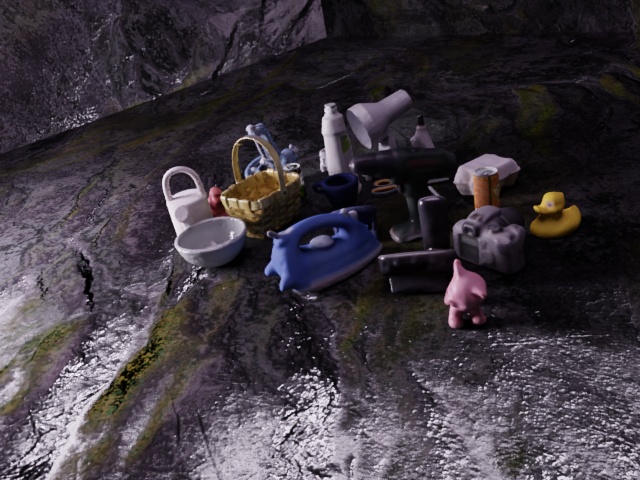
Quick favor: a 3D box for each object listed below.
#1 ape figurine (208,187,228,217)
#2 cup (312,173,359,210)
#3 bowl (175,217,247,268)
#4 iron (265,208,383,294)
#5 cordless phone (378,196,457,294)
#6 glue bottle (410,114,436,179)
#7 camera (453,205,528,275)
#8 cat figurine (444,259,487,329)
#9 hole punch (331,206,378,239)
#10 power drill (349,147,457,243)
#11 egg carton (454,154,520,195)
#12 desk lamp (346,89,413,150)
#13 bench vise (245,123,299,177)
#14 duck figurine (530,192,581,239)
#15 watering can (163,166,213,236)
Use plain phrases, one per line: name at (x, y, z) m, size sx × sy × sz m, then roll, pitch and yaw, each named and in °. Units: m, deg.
ape figurine at (-0.269, -0.095, 1.510) m, size 0.078 × 0.092 × 0.076 m, roll -22°, pitch 30°, yaw -19°
cup at (0.042, -0.106, 1.410) m, size 0.117 × 0.095 × 0.092 m, roll -3°, pitch 29°, yaw 16°
bowl at (-0.243, 0.015, 1.316) m, size 0.167 × 0.075 × 0.167 m, roll -9°, pitch 28°, yaw 5°
iron at (0.011, 0.004, 1.170) m, size 0.259 × 0.142 × 0.118 m, roll -23°, pitch 30°, yaw -20°
cordless phone at (0.177, 0.002, 1.065) m, size 0.147 × 0.185 × 0.094 m, roll -7°, pitch 29°, yaw 9°
glue bottle at (0.268, -0.244, 1.497) m, size 0.077 × 0.173 × 0.037 m, roll 7°, pitch 33°, yaw 31°
camera at (0.352, -0.018, 1.126) m, size 0.137 × 0.101 × 0.142 m, roll -29°, pitch 33°, yaw -29°
cat figurine at (0.244, 0.082, 0.965) m, size 0.067 × 0.118 × 0.127 m, roll -8°, pitch 28°, yaw 6°
hole punch at (0.075, -0.050, 1.299) m, size 0.108 × 0.091 × 0.101 m, roll -9°, pitch 28°, yaw 5°
power drill at (0.186, -0.105, 1.233) m, size 0.230 × 0.209 × 0.075 m, roll -16°, pitch 28°, yaw -8°
egg carton at (0.405, -0.157, 1.394) m, size 0.151 × 0.069 × 0.107 m, roll -27°, pitch 32°, yaw -26°
desk lamp at (0.186, -0.293, 1.573) m, size 0.203 × 0.214 × 0.117 m, roll -20°, pitch 29°, yaw -15°
bench vise at (-0.141, -0.231, 1.575) m, size 0.121 × 0.220 × 0.207 m, roll -2°, pitch 30°, yaw 17°
duck figurine at (0.480, -0.058, 1.168) m, size 0.104 × 0.086 × 0.077 m, roll -15°, pitch 28°, yaw -7°
watering can at (-0.321, -0.086, 1.403) m, size 0.101 × 0.194 × 0.172 m, roll -22°, pitch 30°, yaw -18°
